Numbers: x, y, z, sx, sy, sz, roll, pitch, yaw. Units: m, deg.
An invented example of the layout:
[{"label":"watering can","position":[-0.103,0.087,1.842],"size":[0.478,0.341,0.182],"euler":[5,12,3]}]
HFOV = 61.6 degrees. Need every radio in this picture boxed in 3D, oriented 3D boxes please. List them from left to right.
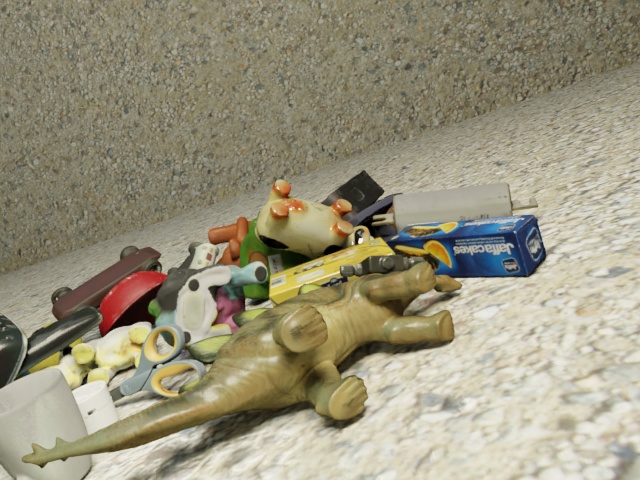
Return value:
[{"label":"radio","position":[0.042,-0.056,1.068],"size":[0.131,0.073,0.229],"euler":[-46,0,28]}]

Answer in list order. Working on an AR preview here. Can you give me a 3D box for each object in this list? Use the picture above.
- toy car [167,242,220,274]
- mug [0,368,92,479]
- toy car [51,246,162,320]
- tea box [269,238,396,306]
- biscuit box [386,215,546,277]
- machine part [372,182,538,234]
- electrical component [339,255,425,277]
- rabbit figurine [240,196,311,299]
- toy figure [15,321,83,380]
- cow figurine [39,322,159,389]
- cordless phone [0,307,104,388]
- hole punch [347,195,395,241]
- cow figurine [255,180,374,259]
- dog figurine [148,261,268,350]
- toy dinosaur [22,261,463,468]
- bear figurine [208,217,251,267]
[{"label":"toy car","position":[-0.241,0.069,0.974],"size":[0.202,0.056,0.073],"euler":[-39,32,47]},{"label":"mug","position":[-0.269,0.194,0.506],"size":[0.081,0.107,0.109],"euler":[-16,17,17]},{"label":"toy car","position":[-0.366,0.079,0.938],"size":[0.089,0.053,0.202],"euler":[21,45,37]},{"label":"tea box","position":[0.021,0.061,0.719],"size":[0.170,0.068,0.098],"euler":[-18,14,1]},{"label":"biscuit box","position":[0.185,0.011,0.703],"size":[0.203,0.062,0.059],"euler":[-6,20,48]},{"label":"machine part","position":[0.199,-0.040,0.810],"size":[0.243,0.079,0.079],"euler":[-5,16,15]},{"label":"electrical component","position":[0.072,0.032,0.633],"size":[0.094,0.021,0.063],"euler":[-1,-12,-8]},{"label":"rabbit figurine","position":[-0.058,0.015,0.911],"size":[0.121,0.159,0.170],"euler":[-23,-6,31]},{"label":"toy figure","position":[-0.449,0.194,0.819],"size":[0.082,0.089,0.180],"euler":[3,22,41]},{"label":"cow figurine","position":[-0.317,0.169,0.776],"size":[0.167,0.068,0.098],"euler":[-19,7,-12]},{"label":"cordless phone","position":[-0.411,0.133,0.750],"size":[0.147,0.088,0.184],"euler":[11,34,45]},{"label":"hole punch","position":[0.080,-0.013,0.913],"size":[0.142,0.092,0.116],"euler":[-34,15,-39]},{"label":"cow figurine","position":[-0.002,-0.002,0.796],"size":[0.127,0.195,0.085],"euler":[128,150,-45]},{"label":"dog figurine","position":[-0.177,0.095,0.773],"size":[0.191,0.108,0.219],"euler":[-5,-4,-39]},{"label":"toy dinosaur","position":[-0.032,0.111,0.531],"size":[0.471,0.105,0.199],"euler":[-17,1,-34]},{"label":"bear figurine","position":[-0.155,0.036,1.000],"size":[0.132,0.120,0.196],"euler":[-20,17,15]}]
